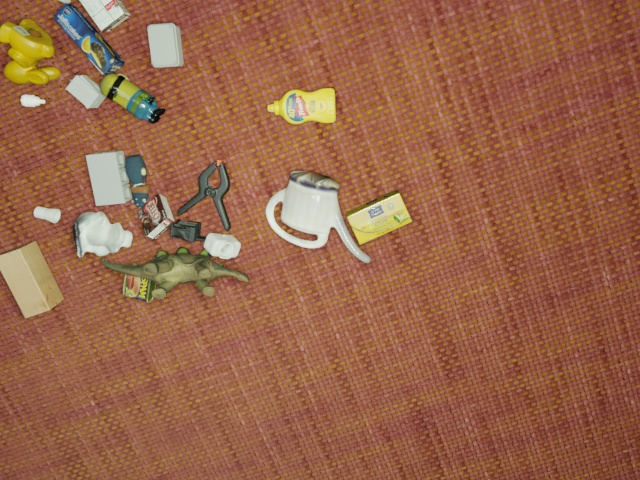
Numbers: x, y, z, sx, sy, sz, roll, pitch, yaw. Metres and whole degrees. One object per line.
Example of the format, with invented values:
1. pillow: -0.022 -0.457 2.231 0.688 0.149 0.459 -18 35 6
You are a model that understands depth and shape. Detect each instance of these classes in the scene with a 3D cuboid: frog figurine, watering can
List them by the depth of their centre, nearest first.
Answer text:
1. watering can: 0.004 -0.074 1.480 0.349 0.105 0.221 18 107 18
2. frog figurine: -0.654 -0.020 1.551 0.160 0.123 0.137 -9 97 -33
